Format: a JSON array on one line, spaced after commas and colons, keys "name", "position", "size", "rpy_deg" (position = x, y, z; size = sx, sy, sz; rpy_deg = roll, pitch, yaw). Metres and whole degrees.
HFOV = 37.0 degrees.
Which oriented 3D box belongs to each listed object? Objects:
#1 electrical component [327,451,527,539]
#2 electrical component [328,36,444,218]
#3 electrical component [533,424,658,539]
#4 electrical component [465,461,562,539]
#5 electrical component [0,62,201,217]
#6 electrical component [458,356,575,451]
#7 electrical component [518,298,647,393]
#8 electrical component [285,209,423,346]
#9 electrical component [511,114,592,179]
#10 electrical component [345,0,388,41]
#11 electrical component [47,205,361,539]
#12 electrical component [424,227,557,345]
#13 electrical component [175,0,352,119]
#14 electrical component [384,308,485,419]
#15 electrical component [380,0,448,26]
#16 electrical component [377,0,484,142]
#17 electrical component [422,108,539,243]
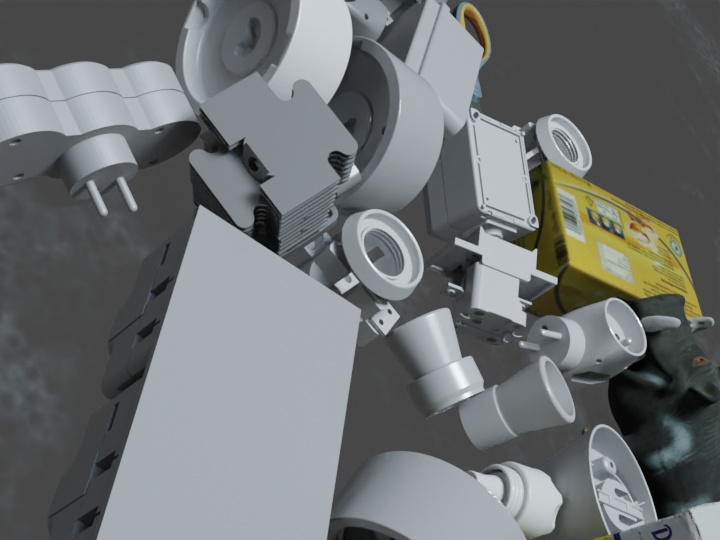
[{"name": "electrical component", "position": [0.022, 0.148, 0.515], "size": [0.108, 0.108, 0.060], "rpy_deg": [53, 43, -2]}, {"name": "electrical component", "position": [0.002, -0.082, 0.664], "size": [0.060, 0.108, 0.108], "rpy_deg": [18, 51, -46]}, {"name": "electrical component", "position": [0.154, 0.153, 0.683], "size": [0.099, 0.064, 0.099], "rpy_deg": [27, 45, -31]}, {"name": "electrical component", "position": [0.086, 0.135, 0.641], "size": [0.062, 0.043, 0.043], "rpy_deg": [23, 48, -33]}, {"name": "electrical component", "position": [-0.136, -0.060, 0.541], "size": [0.138, 0.052, 0.073], "rpy_deg": [-15, 74, -50]}, {"name": "electrical component", "position": [0.095, 0.086, 0.668], "size": [0.044, 0.065, 0.044], "rpy_deg": [49, 25, -33]}, {"name": "electrical component", "position": [0.141, 0.052, 0.733], "size": [0.079, 0.077, 0.043], "rpy_deg": [13, 54, -41]}, {"name": "electrical component", "position": [0.000, 0.000, 0.637], "size": [0.078, 0.057, 0.058], "rpy_deg": [50, 38, -6]}, {"name": "electrical component", "position": [0.147, -0.087, 0.860], "size": [0.058, 0.057, 0.078], "rpy_deg": [15, 53, -40]}, {"name": "electrical component", "position": [-0.022, -0.204, 0.777], "size": [0.077, 0.043, 0.079], "rpy_deg": [30, 44, -29]}, {"name": "electrical component", "position": [-0.069, 0.076, 0.504], "size": [0.105, 0.060, 0.186], "rpy_deg": [34, 42, -25]}, {"name": "electrical component", "position": [0.087, 0.013, 0.723], "size": [0.081, 0.042, 0.063], "rpy_deg": [20, 59, -18]}, {"name": "electrical component", "position": [-0.053, -0.131, 0.642], "size": [0.060, 0.108, 0.108], "rpy_deg": [20, 50, -45]}, {"name": "electrical component", "position": [0.046, 0.057, 0.654], "size": [0.045, 0.045, 0.055], "rpy_deg": [-12, 72, -50]}, {"name": "electrical component", "position": [0.033, -0.214, 0.832], "size": [0.058, 0.057, 0.078], "rpy_deg": [48, 38, -9]}, {"name": "electrical component", "position": [0.035, -0.131, 0.755], "size": [0.057, 0.078, 0.113], "rpy_deg": [42, 39, -21]}, {"name": "electrical component", "position": [0.081, -0.055, 0.768], "size": [0.062, 0.061, 0.096], "rpy_deg": [16, 60, -40]}]
